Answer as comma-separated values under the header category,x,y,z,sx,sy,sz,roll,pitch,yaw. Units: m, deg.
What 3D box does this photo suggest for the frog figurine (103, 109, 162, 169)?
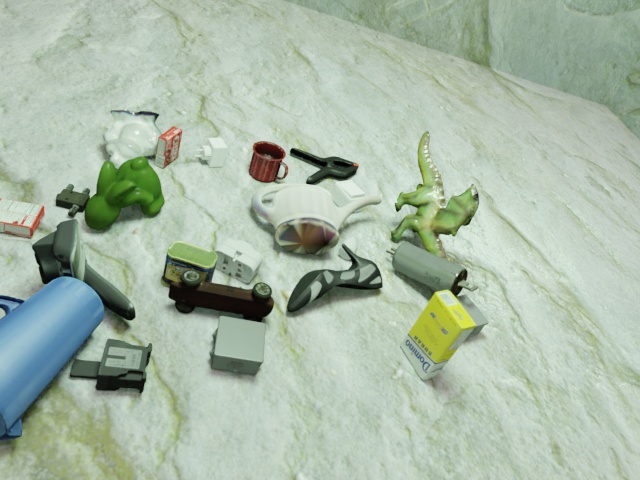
category,x,y,z,sx,sy,sz,roll,pitch,yaw
frog figurine,-0.473,-0.240,1.297,0.137,0.121,0.161,10,74,-29

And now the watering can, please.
category,x,y,z,sx,sy,sz,roll,pitch,yaw
watering can,0.004,-0.064,1.279,0.348,0.101,0.230,4,41,-11

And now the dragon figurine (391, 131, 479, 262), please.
category,x,y,z,sx,sy,sz,roll,pitch,yaw
dragon figurine,0.315,-0.096,1.335,0.122,0.412,0.243,13,-5,-37
